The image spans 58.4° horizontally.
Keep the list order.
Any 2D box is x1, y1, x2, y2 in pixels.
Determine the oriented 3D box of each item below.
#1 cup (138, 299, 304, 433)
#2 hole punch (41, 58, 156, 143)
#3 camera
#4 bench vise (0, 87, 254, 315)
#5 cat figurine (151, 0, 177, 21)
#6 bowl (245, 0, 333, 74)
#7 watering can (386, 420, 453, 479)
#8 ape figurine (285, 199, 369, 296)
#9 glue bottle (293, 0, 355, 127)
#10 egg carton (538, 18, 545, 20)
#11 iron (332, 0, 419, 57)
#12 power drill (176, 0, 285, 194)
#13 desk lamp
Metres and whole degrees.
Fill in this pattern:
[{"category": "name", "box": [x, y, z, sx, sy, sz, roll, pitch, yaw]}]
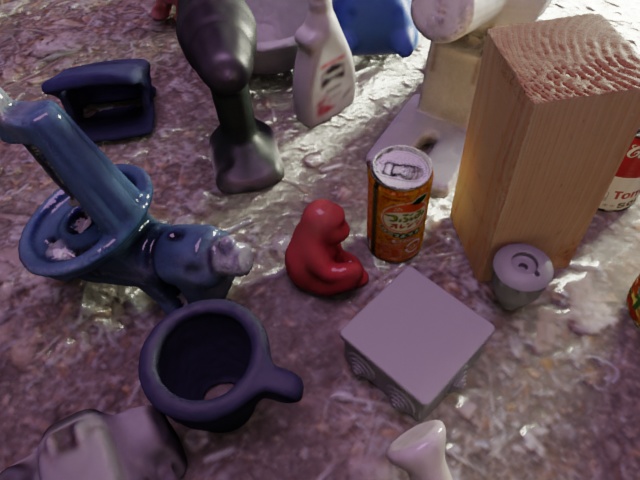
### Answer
[{"category": "cup", "box": [-0.065, 0.107, 0.425, 0.117, 0.095, 0.092, 13, 55, 13]}, {"category": "hole punch", "box": [-0.248, -0.175, 0.652, 0.108, 0.091, 0.101, -9, 53, -3]}, {"category": "camera", "box": [-0.147, 0.191, 0.363, 0.143, 0.101, 0.136, -26, 56, -15]}, {"category": "bench vise", "box": [-0.157, -0.031, 0.457, 0.207, 0.220, 0.121, -2, 53, 2]}, {"category": "cat figurine", "box": [-0.203, -0.364, 0.777, 0.067, 0.118, 0.128, 15, 55, 14]}, {"category": "bowl", "box": [-0.066, -0.259, 0.716, 0.167, 0.075, 0.167, -2, 53, 2]}, {"category": "watering can", "box": [0.099, 0.178, 0.300, 0.172, 0.194, 0.101, 27, 59, 22]}, {"category": "ape figurine", "box": [0.005, 0.002, 0.503, 0.076, 0.092, 0.077, -4, 53, 0]}, {"category": "glue bottle", "box": [0.002, -0.206, 0.609, 0.078, 0.173, 0.037, -39, 60, -23]}, {"category": "egg carton", "box": [0.212, -0.213, 0.668, 0.150, 0.069, 0.107, 20, 57, 17]}, {"category": "iron", "box": [0.065, -0.344, 0.731, 0.118, 0.141, 0.258, -1, 53, 3]}, {"category": "power drill", "box": [-0.086, -0.147, 0.548, 0.075, 0.209, 0.229, -14, 53, -7]}, {"category": "desk lamp", "box": [0.139, -0.187, 0.562, 0.117, 0.214, 0.203, 24, 58, 21]}]
